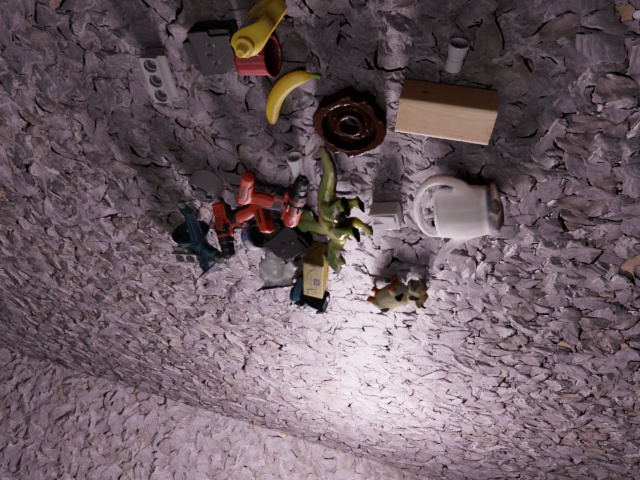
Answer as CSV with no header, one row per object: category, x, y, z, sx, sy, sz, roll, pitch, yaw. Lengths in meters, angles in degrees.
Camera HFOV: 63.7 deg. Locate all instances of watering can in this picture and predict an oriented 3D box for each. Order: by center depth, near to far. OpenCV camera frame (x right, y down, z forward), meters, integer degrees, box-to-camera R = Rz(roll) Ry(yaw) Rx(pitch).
watering can,0.372,-0.043,1.365,0.106,0.224,0.340,-74,151,-42

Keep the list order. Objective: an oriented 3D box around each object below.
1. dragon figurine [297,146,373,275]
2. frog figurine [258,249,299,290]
dragon figurine,0.004,-0.074,1.475,0.242,0.404,0.125,-7,-151,35
frog figurine,-0.141,0.076,1.701,0.124,0.137,0.158,-19,106,-58
